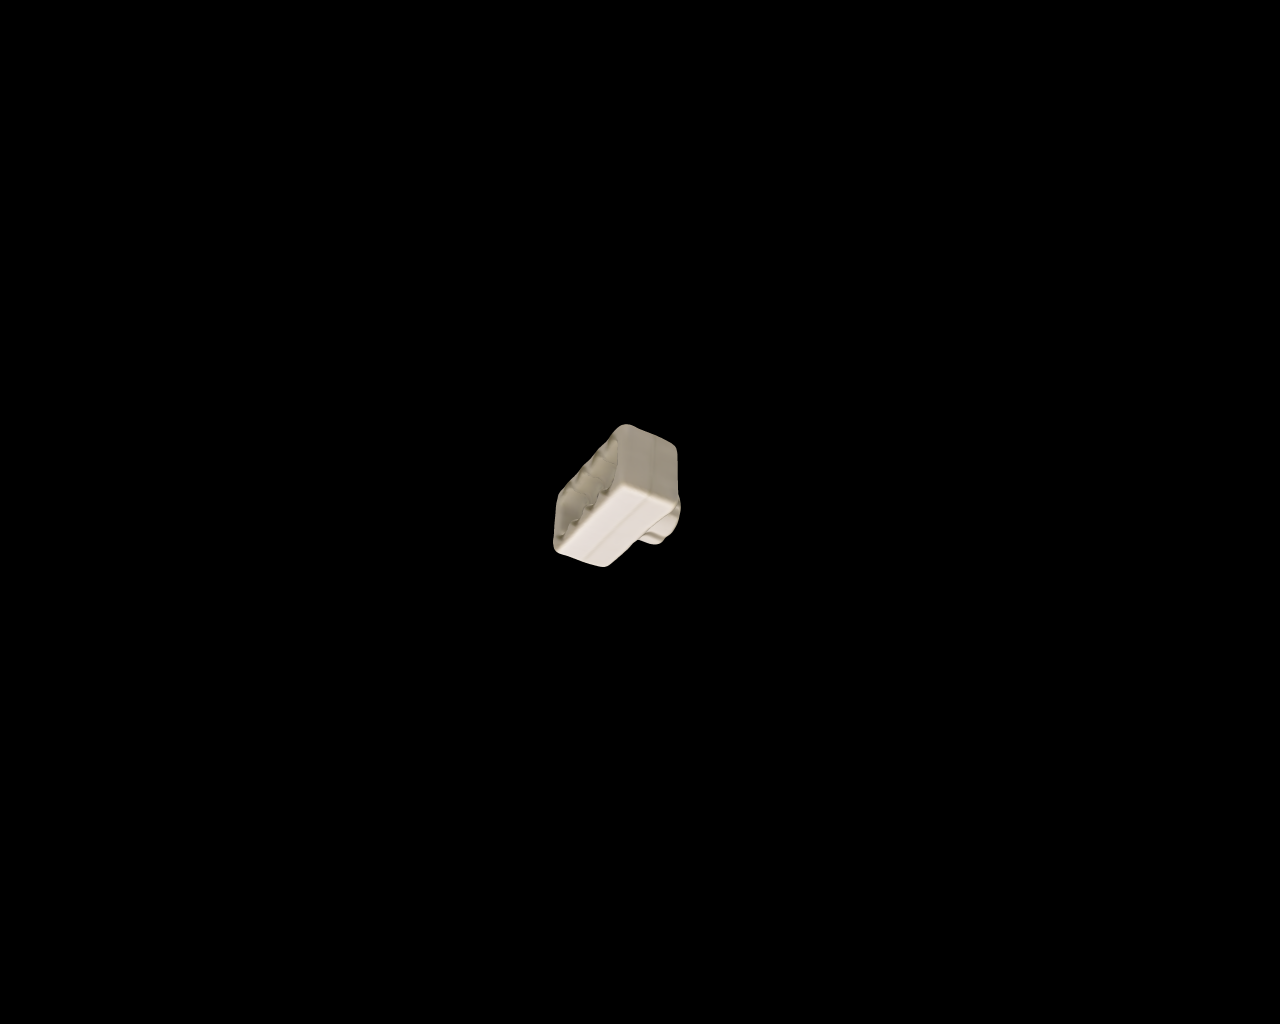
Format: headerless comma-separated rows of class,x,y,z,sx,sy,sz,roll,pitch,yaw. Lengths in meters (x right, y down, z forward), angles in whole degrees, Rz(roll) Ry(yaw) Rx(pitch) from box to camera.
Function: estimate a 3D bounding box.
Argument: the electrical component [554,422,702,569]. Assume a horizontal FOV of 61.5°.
electrical component,0.001,-0.003,0.650,0.076,0.047,0.083,20,-40,-25
